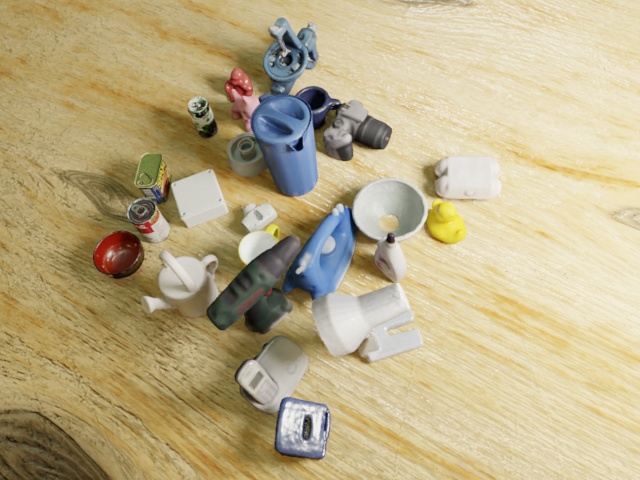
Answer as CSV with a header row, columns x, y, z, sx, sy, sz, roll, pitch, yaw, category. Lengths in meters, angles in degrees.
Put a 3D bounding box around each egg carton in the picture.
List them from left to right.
x,y,z,sx,sy,sz,roll,pitch,yaw,category
0.341,-0.141,1.326,0.150,0.069,0.107,1,63,7,egg carton

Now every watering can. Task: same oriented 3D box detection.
x,y,z,sx,sy,sz,roll,pitch,yaw,category
-0.291,0.091,1.203,0.100,0.194,0.173,22,67,17,watering can

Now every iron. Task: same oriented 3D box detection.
x,y,z,sx,sy,sz,roll,pitch,yaw,category
0.011,0.004,1.245,0.118,0.141,0.258,22,67,16,iron

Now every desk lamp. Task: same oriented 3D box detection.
x,y,z,sx,sy,sz,roll,pitch,yaw,category
0.095,0.159,1.116,0.203,0.214,0.118,-17,62,-3,desk lamp

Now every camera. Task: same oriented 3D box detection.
x,y,z,sx,sy,sz,roll,pitch,yaw,category
0.096,-0.266,1.398,0.136,0.101,0.143,26,68,18,camera

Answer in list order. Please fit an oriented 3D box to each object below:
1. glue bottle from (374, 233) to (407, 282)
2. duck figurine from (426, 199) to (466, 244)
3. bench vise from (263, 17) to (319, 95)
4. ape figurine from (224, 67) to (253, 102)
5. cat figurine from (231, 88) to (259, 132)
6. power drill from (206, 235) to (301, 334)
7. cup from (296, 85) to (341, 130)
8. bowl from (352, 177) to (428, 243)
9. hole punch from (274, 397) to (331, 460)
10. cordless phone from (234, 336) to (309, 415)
x,y,z,sx,sy,sz,roll,pitch,yaw,category
0.147,0.027,1.201,0.037,0.173,0.078,-42,66,-15,glue bottle
0.283,-0.047,1.274,0.077,0.086,0.104,-34,64,-11,duck figurine
-0.083,-0.504,1.472,0.121,0.220,0.207,9,64,11,bench vise
-0.214,-0.417,1.514,0.077,0.092,0.076,25,68,18,ape figurine
-0.181,-0.338,1.455,0.067,0.118,0.127,-41,66,-14,cat figurine
-0.119,0.107,1.168,0.230,0.209,0.075,-41,66,-14,power drill
-0.003,-0.325,1.442,0.117,0.095,0.091,3,63,8,cup
0.158,-0.055,1.298,0.167,0.075,0.167,-2,63,5,bowl
-0.031,0.359,1.095,0.101,0.091,0.108,3,63,8,hole punch
-0.098,0.247,1.107,0.094,0.185,0.148,26,68,18,cordless phone
